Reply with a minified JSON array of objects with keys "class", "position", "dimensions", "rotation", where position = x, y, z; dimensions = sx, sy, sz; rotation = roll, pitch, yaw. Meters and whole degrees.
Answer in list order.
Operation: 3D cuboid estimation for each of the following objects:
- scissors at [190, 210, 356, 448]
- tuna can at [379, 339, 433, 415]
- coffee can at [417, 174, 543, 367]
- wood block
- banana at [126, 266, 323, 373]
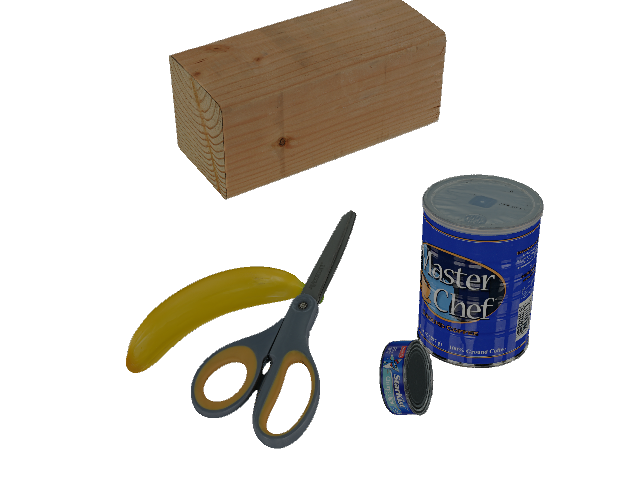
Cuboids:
[{"class":"scissors","position":[-0.032,0.054,0.744],"dimensions":[0.096,0.201,0.016],"rotation":[0,-42,10]},{"class":"tuna can","position":[0.098,0.156,1.218],"dimensions":[0.034,0.086,0.086],"rotation":[-5,-2,26]},{"class":"coffee can","position":[0.139,0.026,0.943],"dimensions":[0.103,0.140,0.103],"rotation":[-1,29,0]},{"class":"wood block","position":[-0.008,-0.123,0.873],"dimensions":[0.205,0.091,0.090],"rotation":[-22,46,-24]},{"class":"banana","position":[-0.099,0.065,0.952],"dimensions":[0.198,0.069,0.037],"rotation":[-20,27,13]}]
